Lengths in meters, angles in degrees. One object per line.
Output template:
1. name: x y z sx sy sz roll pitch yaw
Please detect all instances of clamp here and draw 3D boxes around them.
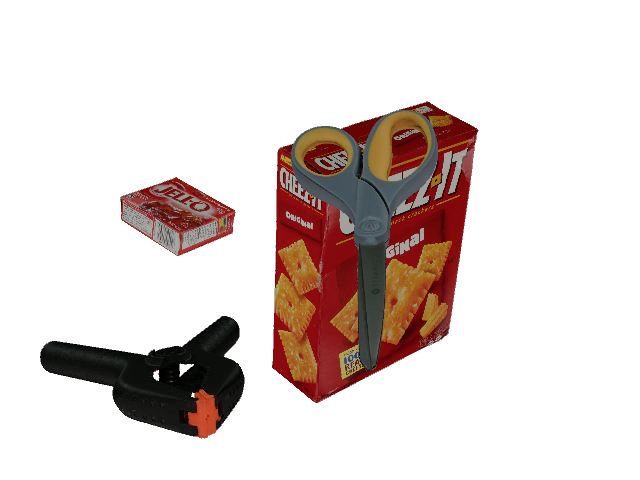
1. clamp: -0.106 0.098 0.805 0.164 0.036 0.210 -10 14 -27

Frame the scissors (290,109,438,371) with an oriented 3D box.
1. scissors: 0.012 -0.010 0.591 0.096 0.016 0.201 7 44 19

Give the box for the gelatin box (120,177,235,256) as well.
1. gelatin box: -0.140 -0.026 1.042 0.089 0.030 0.073 30 36 32

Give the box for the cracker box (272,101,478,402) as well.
1. cracker box: 0.044 0.010 0.892 0.163 0.214 0.072 -21 40 -34
